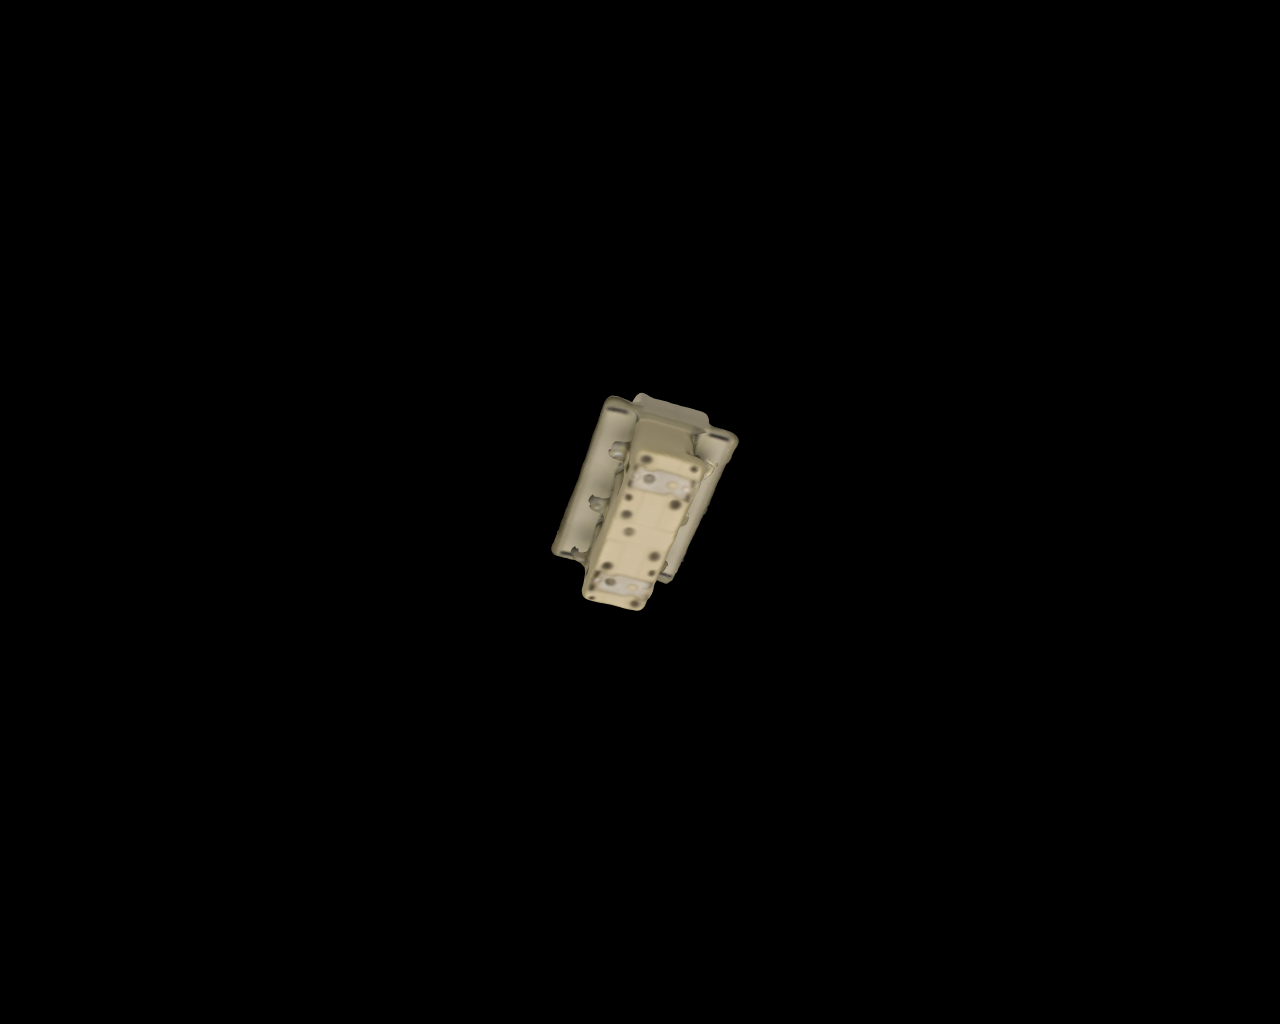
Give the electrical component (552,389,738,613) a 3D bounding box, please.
[{"bbox_3d":[0.001,-0.003,0.650,0.079,0.121,0.063,15,36,-11],"label":"electrical component"}]
